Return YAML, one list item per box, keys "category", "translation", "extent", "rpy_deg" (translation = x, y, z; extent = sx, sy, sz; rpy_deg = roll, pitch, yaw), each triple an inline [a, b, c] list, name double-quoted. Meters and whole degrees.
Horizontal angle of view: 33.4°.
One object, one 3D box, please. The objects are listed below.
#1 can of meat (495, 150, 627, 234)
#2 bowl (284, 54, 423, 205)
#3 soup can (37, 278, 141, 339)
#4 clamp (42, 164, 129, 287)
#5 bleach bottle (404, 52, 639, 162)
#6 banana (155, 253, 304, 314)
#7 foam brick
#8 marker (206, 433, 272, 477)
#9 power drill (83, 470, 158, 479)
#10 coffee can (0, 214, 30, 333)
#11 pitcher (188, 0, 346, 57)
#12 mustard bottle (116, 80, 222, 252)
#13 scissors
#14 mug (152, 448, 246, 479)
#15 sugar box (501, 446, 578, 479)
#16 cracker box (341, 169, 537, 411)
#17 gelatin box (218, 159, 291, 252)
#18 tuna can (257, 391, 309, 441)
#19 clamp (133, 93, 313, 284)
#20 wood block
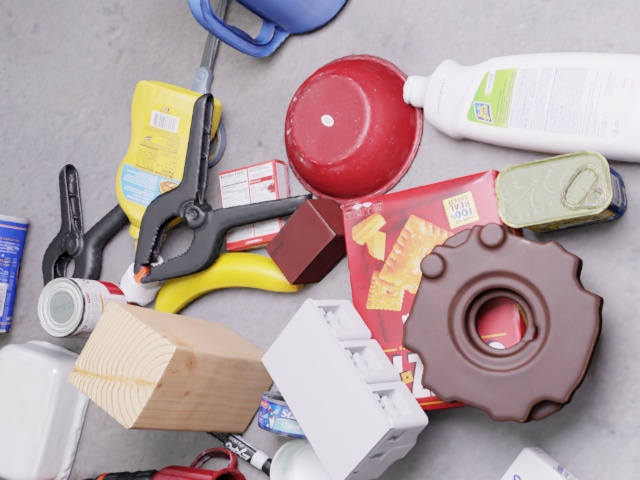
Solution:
- category: "can of meat"
  translation: [0.221, -0.040, 0.968]
  extent: [0.102, 0.083, 0.057]
  rpy_deg: [-11, 79, 26]
- category: "bowl"
  translation: [0.022, -0.119, 1.100]
  extent: [0.162, 0.055, 0.162]
  rpy_deg: [-4, 82, 28]
- category: "soup can"
  translation: [-0.258, 0.078, 1.197]
  extent: [0.069, 0.102, 0.068]
  rpy_deg: [-4, 82, 28]
- category: "clamp"
  translation: [-0.273, 0.004, 1.250]
  extent: [0.120, 0.039, 0.171]
  rpy_deg: [14, 94, 34]
- category: "bleach bottle"
  translation: [0.197, -0.136, 1.006]
  extent: [0.251, 0.068, 0.102]
  rpy_deg: [12, 89, 31]
- category: "banana"
  translation: [-0.109, 0.049, 1.162]
  extent: [0.198, 0.037, 0.069]
  rpy_deg: [-21, 92, 26]
- category: "foam brick"
  translation: [-0.007, 0.001, 1.095]
  extent: [0.078, 0.051, 0.053]
  rpy_deg: [-48, 66, 27]
- category: "marker"
  translation: [-0.082, 0.222, 1.133]
  extent: [0.121, 0.020, 0.020]
  rpy_deg: [29, 97, 27]
- category: "power drill"
  translation: [-0.232, 0.353, 1.177]
  extent: [0.185, 0.057, 0.187]
  rpy_deg: [-17, 73, 29]
- category: "coffee can"
  translation: [-0.413, 0.034, 1.283]
  extent: [0.103, 0.102, 0.140]
  rpy_deg: [8, 88, 28]
- category: "pitcher"
  translation: [-0.081, -0.296, 1.068]
  extent: [0.145, 0.242, 0.149]
  rpy_deg: [-24, 68, 27]
- category: "mustard bottle"
  translation: [-0.175, -0.074, 1.180]
  extent: [0.096, 0.058, 0.192]
  rpy_deg: [18, 102, 12]
- category: "scissors"
  translation: [-0.120, -0.169, 1.202]
  extent: [0.096, 0.016, 0.202]
  rpy_deg: [33, 100, 25]
- category: "mug"
  translation: [-0.126, 0.271, 1.120]
  extent: [0.082, 0.093, 0.117]
  rpy_deg: [0, 53, 32]
- category: "sugar box"
  translation: [0.230, 0.274, 0.949]
  extent: [0.176, 0.048, 0.093]
  rpy_deg: [40, 102, 29]
- category: "cracker box"
  translation: [0.115, 0.054, 1.020]
  extent: [0.164, 0.072, 0.214]
  rpy_deg: [-11, 80, 26]
- category: "gelatin box"
  translation: [-0.068, -0.037, 1.151]
  extent: [0.073, 0.030, 0.089]
  rpy_deg: [-12, 79, 28]
- category: "tuna can"
  translation: [-0.019, 0.176, 1.068]
  extent: [0.086, 0.086, 0.034]
  rpy_deg: [9, 89, 28]
- category: "clamp"
  translation: [-0.118, -0.026, 1.126]
  extent: [0.164, 0.036, 0.210]
  rpy_deg: [39, 103, 12]
- category: "wood block"
  translation: [-0.138, 0.132, 1.065]
  extent: [0.091, 0.205, 0.090]
  rpy_deg: [32, 95, 27]
